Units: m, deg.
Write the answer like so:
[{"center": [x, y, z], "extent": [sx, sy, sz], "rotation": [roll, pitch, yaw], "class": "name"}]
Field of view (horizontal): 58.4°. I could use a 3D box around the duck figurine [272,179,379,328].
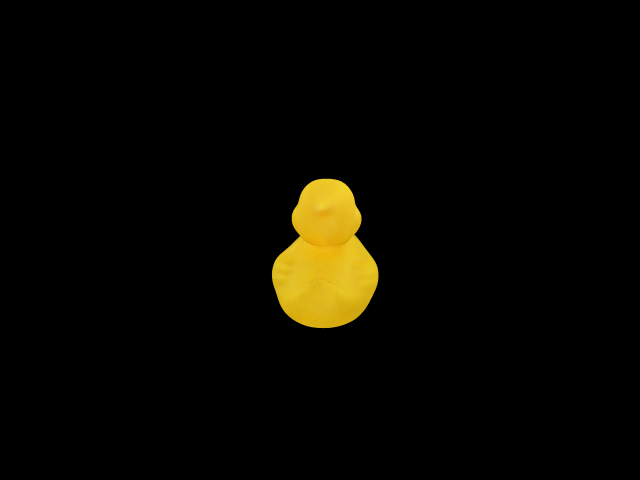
[{"center": [0.004, 0.001, 0.400], "extent": [0.077, 0.086, 0.104], "rotation": [3, 37, 4], "class": "duck figurine"}]
